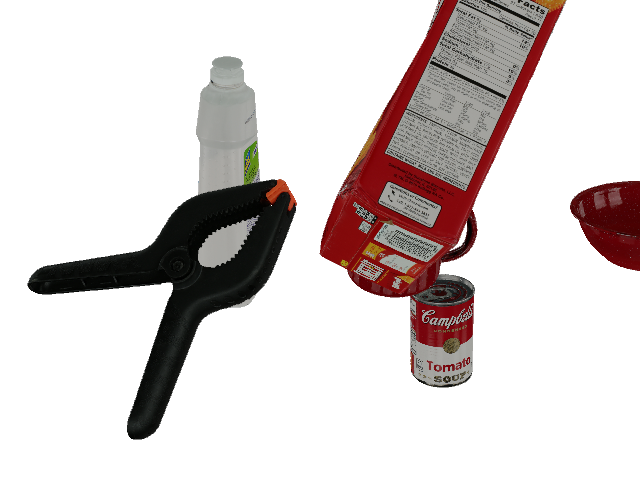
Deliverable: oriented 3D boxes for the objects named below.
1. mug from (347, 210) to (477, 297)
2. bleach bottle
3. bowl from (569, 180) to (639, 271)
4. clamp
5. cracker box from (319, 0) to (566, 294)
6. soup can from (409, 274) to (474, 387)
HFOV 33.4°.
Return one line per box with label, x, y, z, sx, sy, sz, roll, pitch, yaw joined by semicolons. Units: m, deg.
mug;0.075;-0.006;0.911;0.117;0.081;0.093;-2;33;-3
bleach bottle;-0.089;-0.061;1.042;0.068;0.251;0.102;6;33;5
bowl;0.341;-0.011;1.107;0.162;0.055;0.162;-3;23;1
clamp;-0.111;0.022;0.800;0.165;0.210;0.036;41;-8;25
cracker box;0.078;-0.086;0.660;0.072;0.213;0.164;25;-13;0
soup can;0.129;0.096;1.134;0.068;0.102;0.068;-2;24;1
